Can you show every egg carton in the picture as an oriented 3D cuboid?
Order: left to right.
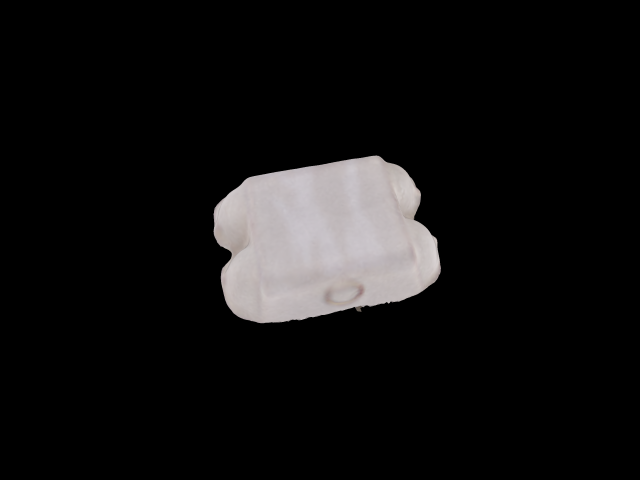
[{"bbox_3d":[0.004,0.001,0.400,0.150,0.069,0.107,-11,60,-6],"label":"egg carton"}]
